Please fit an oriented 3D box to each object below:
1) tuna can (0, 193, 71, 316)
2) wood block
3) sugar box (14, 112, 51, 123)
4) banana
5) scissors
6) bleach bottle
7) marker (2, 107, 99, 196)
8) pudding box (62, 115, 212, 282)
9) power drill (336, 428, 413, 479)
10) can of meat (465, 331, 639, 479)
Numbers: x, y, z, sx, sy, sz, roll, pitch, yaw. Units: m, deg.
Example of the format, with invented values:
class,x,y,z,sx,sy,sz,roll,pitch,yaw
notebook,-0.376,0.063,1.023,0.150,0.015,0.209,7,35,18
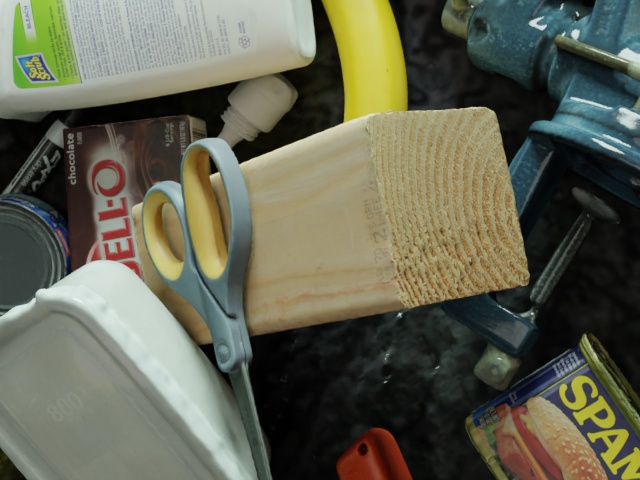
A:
class,x,y,z,sx,sy,sz,roll,pitch,yaw
tuna can,-0.202,0.013,0.695,0.086,0.033,0.086,1,103,5
wood block,-0.004,0.000,0.566,0.207,0.090,0.090,-15,85,50
sugar box,-0.153,-0.165,0.693,0.176,0.048,0.093,-36,81,16
banana,0.019,-0.099,0.641,0.070,0.037,0.198,-1,88,16
scissors,-0.057,0.049,0.553,0.096,0.016,0.202,0,96,51
bleach bottle,-0.133,-0.132,0.635,0.251,0.068,0.102,-7,96,13
marker,-0.186,-0.051,0.713,0.020,0.020,0.121,40,100,14
pudding box,-0.113,-0.019,0.678,0.090,0.039,0.113,-4,87,17
power drill,-0.030,0.183,0.639,0.188,0.057,0.184,-28,80,16
can of meat,0.142,0.115,0.586,0.084,0.057,0.102,-36,78,15
